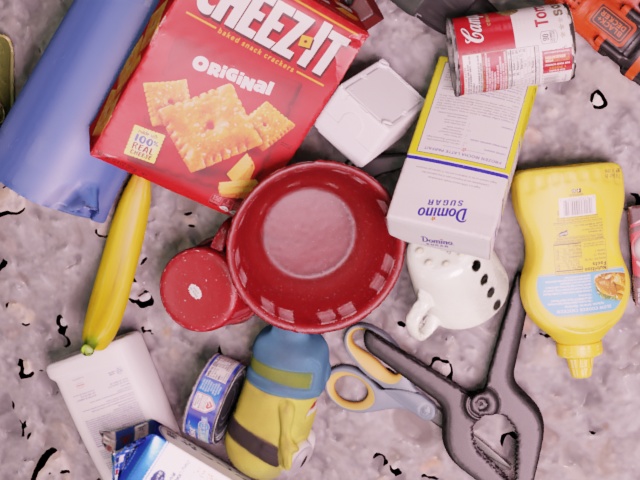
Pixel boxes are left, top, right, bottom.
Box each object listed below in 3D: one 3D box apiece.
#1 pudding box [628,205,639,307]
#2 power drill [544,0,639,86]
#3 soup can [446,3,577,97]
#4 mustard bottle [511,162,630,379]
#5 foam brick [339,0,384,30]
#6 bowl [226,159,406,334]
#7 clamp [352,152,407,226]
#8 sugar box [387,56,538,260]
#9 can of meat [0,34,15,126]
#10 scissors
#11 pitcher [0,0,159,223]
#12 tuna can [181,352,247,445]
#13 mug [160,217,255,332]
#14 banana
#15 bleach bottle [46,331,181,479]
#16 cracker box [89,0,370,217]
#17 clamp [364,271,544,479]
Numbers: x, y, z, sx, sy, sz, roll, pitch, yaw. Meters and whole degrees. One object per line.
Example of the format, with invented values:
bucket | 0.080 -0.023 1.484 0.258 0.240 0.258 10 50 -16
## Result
pudding box | 0.331 0.010 0.938 0.114 0.039 0.090 -4 94 15
power drill | 0.315 -0.220 0.911 0.184 0.057 0.188 41 104 8
soup can | 0.163 -0.163 0.914 0.102 0.068 0.068 -7 93 4
mustard bottle | 0.227 0.029 0.956 0.096 0.058 0.191 -6 94 -5
foam brick | 0.012 -0.210 0.997 0.078 0.051 0.053 -31 87 15
bowl | -0.006 0.001 0.967 0.162 0.055 0.162 -2 107 -8
clamp | 0.042 -0.017 1.016 0.172 0.039 0.120 -31 98 17
sugar box | 0.127 -0.074 0.938 0.093 0.048 0.176 14 66 14
can of meat | -0.367 -0.162 1.103 0.084 0.057 0.102 3 95 17
scissors | 0.084 0.170 1.033 0.096 0.016 0.202 -42 84 16
pitcher | -0.221 -0.152 1.036 0.149 0.145 0.243 29 99 -2
tuna can | -0.102 0.156 1.046 0.034 0.086 0.086 21 100 10
mug | -0.100 0.033 1.035 0.093 0.081 0.117 25 101 12
banana | -0.200 0.029 1.062 0.037 0.070 0.197 17 69 -16
bleach bottle | -0.186 0.225 1.088 0.103 0.068 0.251 -20 92 14
cracker box | -0.082 -0.138 0.937 0.164 0.072 0.214 25 112 -24
clamp | 0.157 0.142 0.993 0.164 0.036 0.210 -29 85 9
